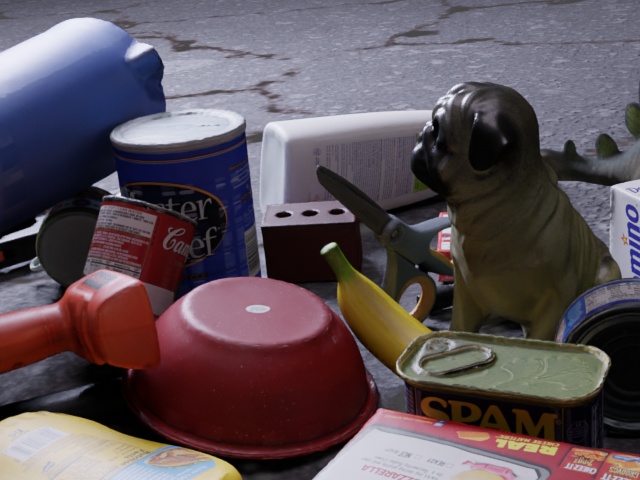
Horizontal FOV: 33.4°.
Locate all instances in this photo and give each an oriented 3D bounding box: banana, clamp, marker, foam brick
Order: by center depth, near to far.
[{"bbox_3d":[0.070,0.073,0.642,0.037,0.069,0.198,-47,51,-12],"label":"banana"},{"bbox_3d":[-0.215,0.111,0.647,0.165,0.036,0.209,11,25,31],"label":"clamp"},{"bbox_3d":[0.130,0.035,0.793,0.121,0.020,0.020,-10,21,-12],"label":"marker"},{"bbox_3d":[-0.006,0.001,0.870,0.078,0.051,0.053,-3,21,4],"label":"foam brick"},{"bbox_3d":[-0.252,-0.016,0.999,0.120,0.039,0.171,-6,24,13],"label":"clamp"}]

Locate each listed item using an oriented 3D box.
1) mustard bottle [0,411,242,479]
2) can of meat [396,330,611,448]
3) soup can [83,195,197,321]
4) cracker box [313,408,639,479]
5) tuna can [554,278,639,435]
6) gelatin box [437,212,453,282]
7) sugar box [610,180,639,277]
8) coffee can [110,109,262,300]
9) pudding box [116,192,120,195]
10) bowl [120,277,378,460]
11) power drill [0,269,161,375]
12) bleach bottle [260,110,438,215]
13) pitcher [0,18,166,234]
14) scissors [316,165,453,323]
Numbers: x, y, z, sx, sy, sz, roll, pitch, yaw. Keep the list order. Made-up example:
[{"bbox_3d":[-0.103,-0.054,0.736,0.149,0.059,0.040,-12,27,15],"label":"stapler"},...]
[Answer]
[{"bbox_3d":[-0.093,0.135,0.525,0.192,0.058,0.096,7,19,31],"label":"mustard bottle"},{"bbox_3d":[0.093,0.098,0.540,0.102,0.084,0.057,4,23,24],"label":"can of meat"},{"bbox_3d":[-0.130,0.028,0.733,0.068,0.102,0.068,14,-9,2],"label":"soup can"},{"bbox_3d":[0.051,0.156,0.418,0.164,0.072,0.213,6,24,29],"label":"cracker box"},{"bbox_3d":[0.176,0.067,0.602,0.086,0.086,0.033,-1,22,12],"label":"tuna can"},{"bbox_3d":[0.132,0.005,0.856,0.073,0.030,0.089,-1,22,8],"label":"gelatin box"},{"bbox_3d":[0.250,0.027,0.681,0.048,0.093,0.176,-13,21,-18],"label":"sugar box"},{"bbox_3d":[-0.101,-0.021,0.826,0.103,0.140,0.103,-5,21,2],"label":"coffee can"},{"bbox_3d":[-0.150,-0.013,0.964,0.114,0.039,0.090,3,21,17],"label":"pudding box"},{"bbox_3d":[-0.041,0.067,0.659,0.162,0.055,0.162,5,23,-3],"label":"bowl"},{"bbox_3d":[-0.188,0.065,0.587,0.187,0.057,0.185,-12,8,-23],"label":"power drill"},{"bbox_3d":[0.071,-0.070,1.003,0.250,0.102,0.068,-7,25,-24],"label":"bleach bottle"},{"bbox_3d":[-0.233,-0.078,0.818,0.145,0.149,0.242,21,26,9],"label":"pitcher"},{"bbox_3d":[0.041,0.012,0.699,0.016,0.096,0.201,35,14,37],"label":"scissors"}]
